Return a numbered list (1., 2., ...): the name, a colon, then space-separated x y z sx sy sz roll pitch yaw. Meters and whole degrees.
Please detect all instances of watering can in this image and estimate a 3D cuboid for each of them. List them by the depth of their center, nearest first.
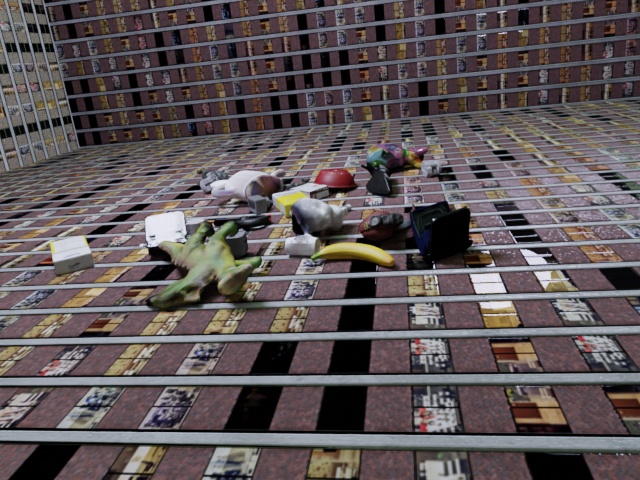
1. watering can: -0.212 -0.202 1.834 0.351 0.102 0.225 -22 25 -37

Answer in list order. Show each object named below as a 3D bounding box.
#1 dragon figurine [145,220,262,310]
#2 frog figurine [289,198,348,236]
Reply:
1. dragon figurine: -0.290 0.064 1.142 0.409 0.120 0.247 -4 26 33
2. frog figurine: 0.004 -0.070 1.384 0.161 0.122 0.137 -26 5 -19
